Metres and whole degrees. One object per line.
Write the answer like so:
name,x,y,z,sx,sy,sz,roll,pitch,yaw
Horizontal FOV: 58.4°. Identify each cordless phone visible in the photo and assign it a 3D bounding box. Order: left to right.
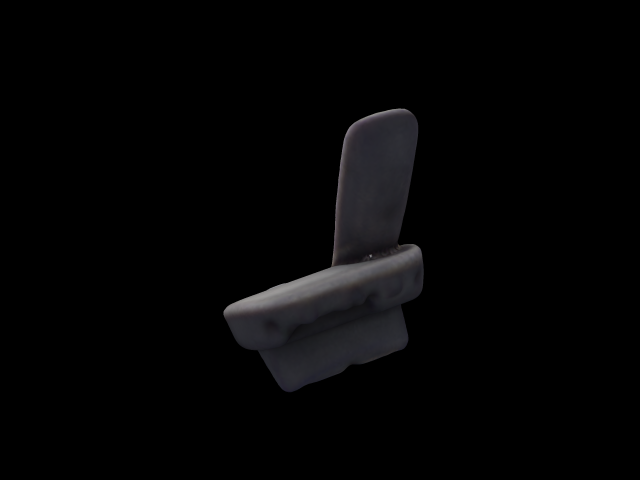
cordless phone,0.004,0.001,0.400,0.148,0.185,0.093,-20,40,-25
